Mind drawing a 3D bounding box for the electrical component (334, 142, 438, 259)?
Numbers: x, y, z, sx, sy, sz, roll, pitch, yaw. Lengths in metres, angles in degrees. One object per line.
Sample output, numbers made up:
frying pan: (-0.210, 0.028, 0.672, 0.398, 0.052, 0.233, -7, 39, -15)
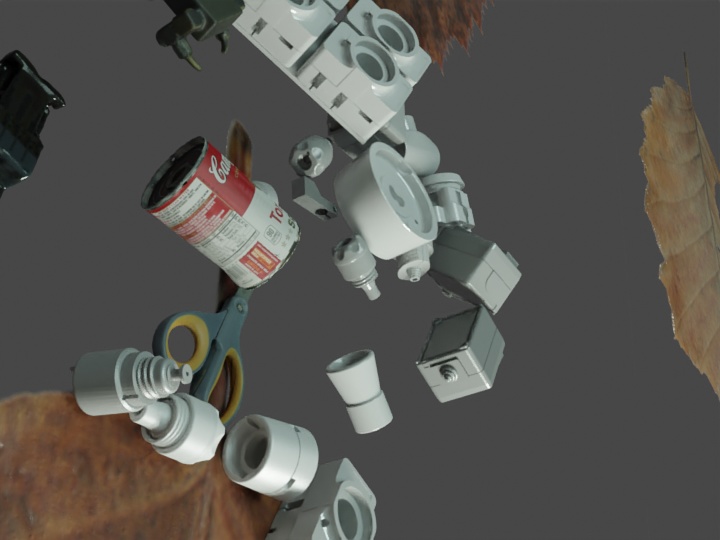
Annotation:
electrical component: (0.019, -0.061, 1.036, 0.108, 0.060, 0.108, 43, 29, -31)

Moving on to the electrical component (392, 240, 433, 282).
electrical component: (0.052, -0.026, 1.092, 0.043, 0.043, 0.081, 31, 46, -48)

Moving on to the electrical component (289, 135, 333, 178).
electrical component: (-0.041, -0.109, 0.998, 0.035, 0.035, 0.061, 62, 28, -13)

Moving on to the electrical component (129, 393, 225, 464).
electrical component: (-0.124, 0.101, 0.711, 0.062, 0.043, 0.043, 34, 44, -43)

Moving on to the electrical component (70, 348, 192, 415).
electrical component: (-0.142, 0.069, 0.673, 0.040, 0.078, 0.040, -8, 90, -70)

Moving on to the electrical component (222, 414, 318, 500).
electrical component: (-0.066, 0.134, 0.778, 0.047, 0.055, 0.055, 30, 47, -44)

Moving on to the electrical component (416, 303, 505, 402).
electrical component: (0.103, 0.090, 1.082, 0.061, 0.062, 0.096, 58, 31, -19)

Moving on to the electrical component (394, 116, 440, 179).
electrical component: (0.044, -0.139, 1.151, 0.077, 0.044, 0.079, 4, 69, -59)

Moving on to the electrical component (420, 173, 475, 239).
electrical component: (0.089, -0.070, 1.169, 0.078, 0.058, 0.057, 13, 63, -57)

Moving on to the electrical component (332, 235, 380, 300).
electrical component: (0.000, 0.000, 0.996, 0.061, 0.035, 0.035, 60, 30, -20)

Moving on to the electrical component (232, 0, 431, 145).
electrical component: (-0.029, -0.222, 0.994, 0.186, 0.060, 0.105, 42, 44, -11)

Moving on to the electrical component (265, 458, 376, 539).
electrical component: (-0.026, 0.190, 0.805, 0.050, 0.056, 0.089, 57, 31, -21)

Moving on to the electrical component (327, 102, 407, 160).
electrical component: (0.004, -0.169, 1.085, 0.061, 0.062, 0.096, 36, 42, -44)

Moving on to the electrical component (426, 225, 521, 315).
electrical component: (0.113, -0.005, 1.134, 0.061, 0.096, 0.062, -54, 128, -11)

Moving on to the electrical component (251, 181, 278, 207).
electrical component: (-0.095, -0.054, 0.866, 0.046, 0.040, 0.040, 6, 66, -53)

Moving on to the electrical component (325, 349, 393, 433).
electrical component: (0.002, 0.107, 0.925, 0.044, 0.044, 0.065, -39, 111, -60)
